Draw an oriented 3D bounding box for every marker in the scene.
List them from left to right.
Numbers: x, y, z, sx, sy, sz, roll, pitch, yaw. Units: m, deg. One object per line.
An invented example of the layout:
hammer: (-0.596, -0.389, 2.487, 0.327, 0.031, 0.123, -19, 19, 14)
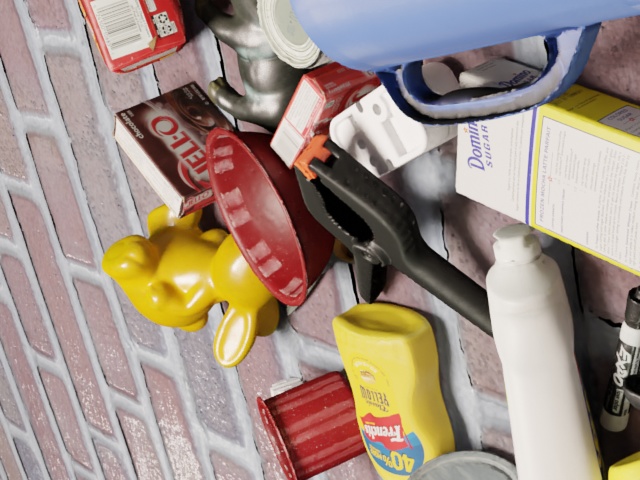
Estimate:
marker: (0.207, 0.080, 0.718, 0.020, 0.020, 0.121, 32, 137, 37)

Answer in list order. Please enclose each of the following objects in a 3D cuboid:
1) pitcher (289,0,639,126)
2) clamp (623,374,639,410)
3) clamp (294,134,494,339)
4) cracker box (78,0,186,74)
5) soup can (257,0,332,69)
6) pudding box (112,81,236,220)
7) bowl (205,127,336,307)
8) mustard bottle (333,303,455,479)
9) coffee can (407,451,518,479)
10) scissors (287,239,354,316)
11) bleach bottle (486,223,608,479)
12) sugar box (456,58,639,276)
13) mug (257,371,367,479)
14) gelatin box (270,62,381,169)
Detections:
pitcher: (0.104, -0.160, 0.594, 0.149, 0.145, 0.243, 33, 161, -37)
clamp: (0.266, 0.123, 0.651, 0.171, 0.039, 0.120, 57, 147, 8)
clamp: (0.042, 0.001, 0.804, 0.209, 0.036, 0.165, 46, 158, -30)
cracker box: (-0.168, -0.226, 0.880, 0.214, 0.072, 0.164, -134, 24, -78)
soup can: (0.017, -0.163, 0.725, 0.069, 0.102, 0.068, 33, 137, 36)
pudding box: (-0.123, -0.083, 0.977, 0.113, 0.089, 0.039, 48, 145, 20)
bowl: (-0.033, -0.028, 0.884, 0.162, 0.055, 0.162, 51, 157, 32)
mustard bottle: (0.070, 0.152, 0.917, 0.096, 0.058, 0.191, 11, 122, 48)
coffee can: (0.125, 0.259, 0.870, 0.103, 0.102, 0.140, 22, 134, 44)
scissors: (-0.006, 0.001, 0.950, 0.096, 0.016, 0.202, 62, 147, 3)
bleach bottle: (0.157, 0.112, 0.739, 0.068, 0.102, 0.251, -11, 109, 12)
sugar box: (0.164, -0.045, 0.666, 0.176, 0.048, 0.093, 33, 137, 41)
mug: (-0.007, 0.171, 1.000, 0.117, 0.081, 0.093, -154, 43, -72)
gelatin box: (0.010, -0.099, 0.806, 0.030, 0.073, 0.089, 52, 145, 15)
